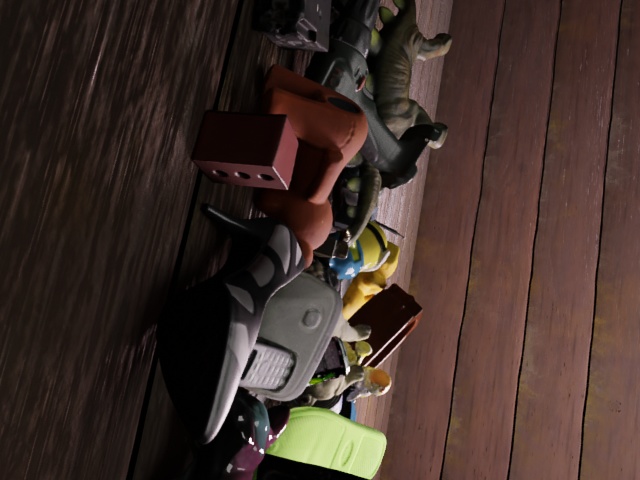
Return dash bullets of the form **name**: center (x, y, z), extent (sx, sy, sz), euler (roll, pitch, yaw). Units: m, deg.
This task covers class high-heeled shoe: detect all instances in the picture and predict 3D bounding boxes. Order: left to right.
- **high-heeled shoe**: center (-0.062, 0.071, 0.488), extent (0.145, 0.086, 0.249), euler (39, 37, -41)

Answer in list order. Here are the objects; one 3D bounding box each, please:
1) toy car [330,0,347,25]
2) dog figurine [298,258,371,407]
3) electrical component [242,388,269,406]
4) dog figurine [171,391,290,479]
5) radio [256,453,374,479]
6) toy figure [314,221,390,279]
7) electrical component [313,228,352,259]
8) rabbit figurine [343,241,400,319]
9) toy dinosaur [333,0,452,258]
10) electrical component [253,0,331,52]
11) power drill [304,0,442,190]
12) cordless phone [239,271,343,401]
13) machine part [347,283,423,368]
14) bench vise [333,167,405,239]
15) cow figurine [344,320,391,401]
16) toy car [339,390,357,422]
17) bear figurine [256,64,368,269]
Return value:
- **toy car**: center (0.011, -0.355, 0.680), extent (0.201, 0.056, 0.073), euler (79, 31, -48)
- **dog figurine**: center (-0.017, 0.135, 0.778), extent (0.190, 0.121, 0.172), euler (57, 37, -47)
- **electrical component**: center (-0.083, 0.200, 0.675), extent (0.063, 0.021, 0.093), euler (-54, 148, -61)
- **dog figurine**: center (-0.095, 0.253, 0.505), extent (0.219, 0.109, 0.191), euler (-67, 158, -51)
- **radio**: center (-0.009, 0.315, 0.616), extent (0.073, 0.230, 0.130), euler (-68, 155, -44)
- **toy figure**: center (0.047, 0.017, 0.878), extent (0.180, 0.082, 0.089), euler (-9, 99, -47)
- **electrical component**: center (-0.003, -0.003, 0.737), extent (0.078, 0.102, 0.045), euler (164, -59, -83)
- **rabbit figurine**: center (0.069, 0.083, 1.063), extent (0.173, 0.122, 0.162), euler (-59, 166, -24)
- **toy dinosaur**: center (0.094, -0.201, 0.828), extent (0.198, 0.105, 0.471), euler (7, 86, -33)
- **electrical component**: center (-0.021, -0.274, 0.596), extent (0.134, 0.058, 0.114), euler (-29, 127, -71)
- **power drill**: center (0.069, -0.180, 0.710), extent (0.207, 0.086, 0.232), euler (35, 83, -36)
- **cordless phone**: center (-0.059, 0.092, 0.575), extent (0.146, 0.089, 0.184), euler (-63, 154, -6)
- **machine part**: center (0.102, 0.189, 1.054), extent (0.201, 0.087, 0.201), euler (-42, 162, -12)
- **bench vise**: center (0.101, -0.127, 0.985), extent (0.240, 0.129, 0.223), euler (-65, 151, -15)
- **cow figurine**: center (0.044, 0.213, 0.901), extent (0.068, 0.168, 0.098), euler (-8, 129, -39)
- **toy car**: center (0.003, 0.318, 0.931), extent (0.162, 0.109, 0.102), euler (-79, -167, -58)
- **bear figurine**: center (-0.029, -0.074, 0.605), extent (0.120, 0.132, 0.195), euler (-93, -154, -54)
